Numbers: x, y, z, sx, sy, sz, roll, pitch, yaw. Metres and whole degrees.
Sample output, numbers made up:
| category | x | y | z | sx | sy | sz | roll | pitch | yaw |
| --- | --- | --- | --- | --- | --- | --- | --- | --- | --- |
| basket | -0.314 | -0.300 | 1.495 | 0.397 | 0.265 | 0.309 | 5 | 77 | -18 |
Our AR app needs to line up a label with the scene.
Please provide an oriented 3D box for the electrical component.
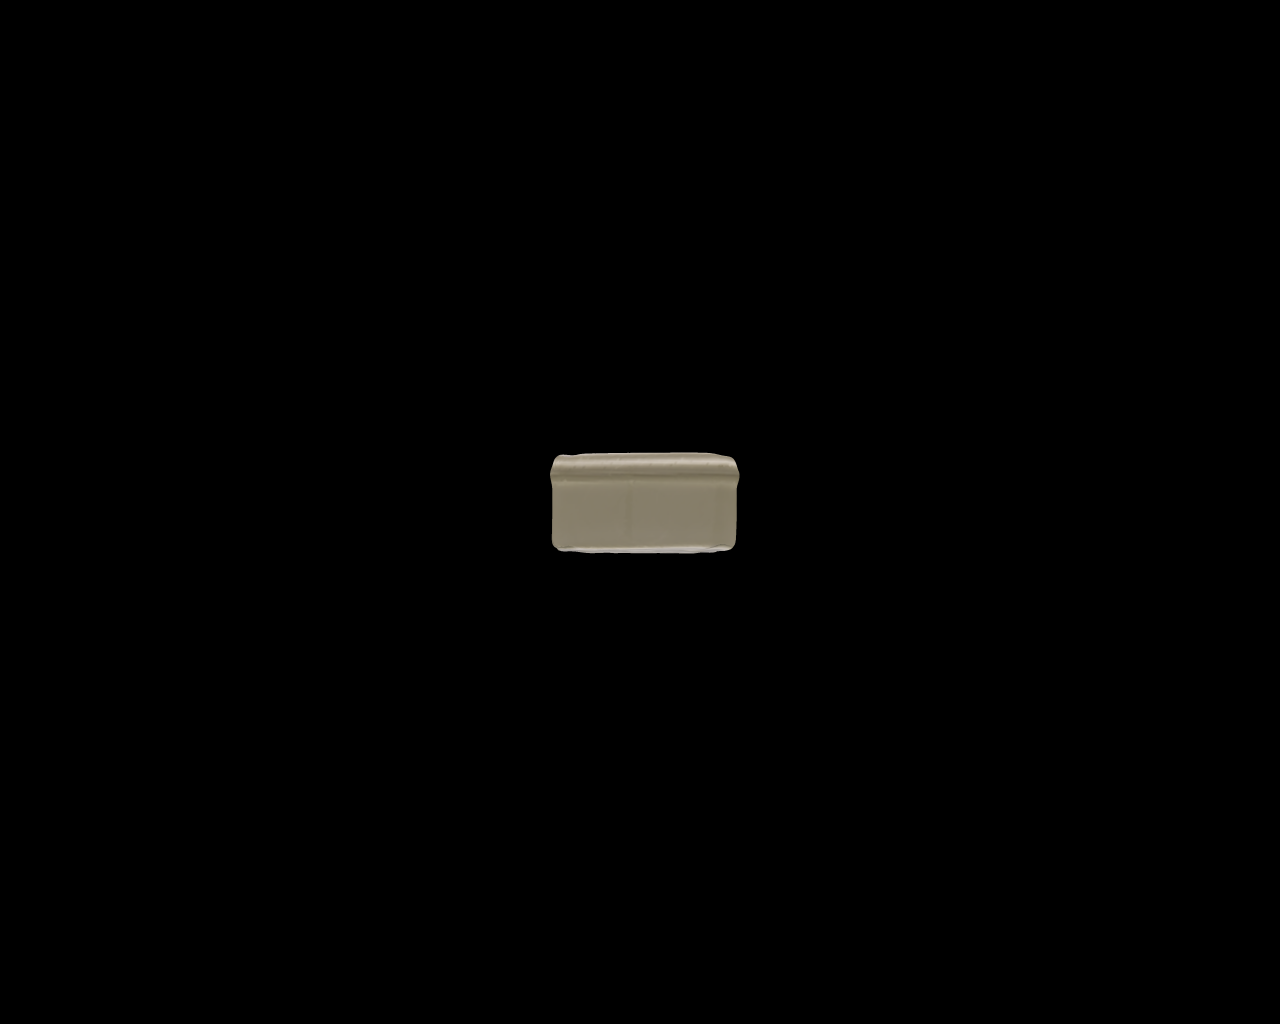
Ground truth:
| category | x | y | z | sx | sy | sz | roll | pitch | yaw |
| --- | --- | --- | --- | --- | --- | --- | --- | --- | --- |
| electrical component | 0.001 | -0.003 | 0.650 | 0.109 | 0.056 | 0.108 | 0 | -3 | -2 |
